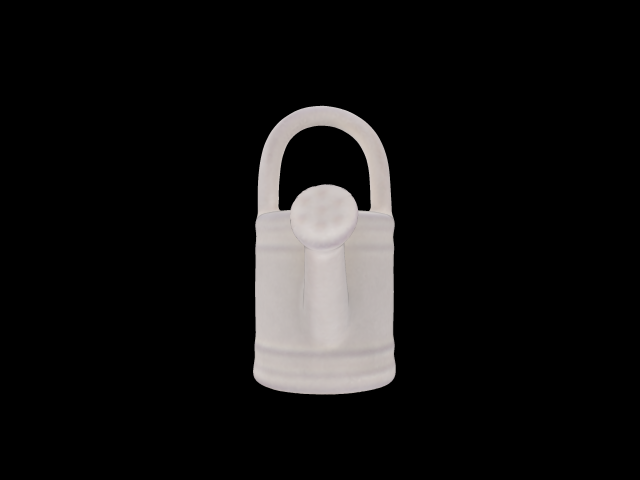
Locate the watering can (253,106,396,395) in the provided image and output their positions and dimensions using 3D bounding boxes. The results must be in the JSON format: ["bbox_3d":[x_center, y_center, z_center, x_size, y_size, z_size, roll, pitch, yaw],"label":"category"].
[{"bbox_3d":[0.006,0.001,0.400,0.101,0.194,0.172,0,0,-21],"label":"watering can"}]
